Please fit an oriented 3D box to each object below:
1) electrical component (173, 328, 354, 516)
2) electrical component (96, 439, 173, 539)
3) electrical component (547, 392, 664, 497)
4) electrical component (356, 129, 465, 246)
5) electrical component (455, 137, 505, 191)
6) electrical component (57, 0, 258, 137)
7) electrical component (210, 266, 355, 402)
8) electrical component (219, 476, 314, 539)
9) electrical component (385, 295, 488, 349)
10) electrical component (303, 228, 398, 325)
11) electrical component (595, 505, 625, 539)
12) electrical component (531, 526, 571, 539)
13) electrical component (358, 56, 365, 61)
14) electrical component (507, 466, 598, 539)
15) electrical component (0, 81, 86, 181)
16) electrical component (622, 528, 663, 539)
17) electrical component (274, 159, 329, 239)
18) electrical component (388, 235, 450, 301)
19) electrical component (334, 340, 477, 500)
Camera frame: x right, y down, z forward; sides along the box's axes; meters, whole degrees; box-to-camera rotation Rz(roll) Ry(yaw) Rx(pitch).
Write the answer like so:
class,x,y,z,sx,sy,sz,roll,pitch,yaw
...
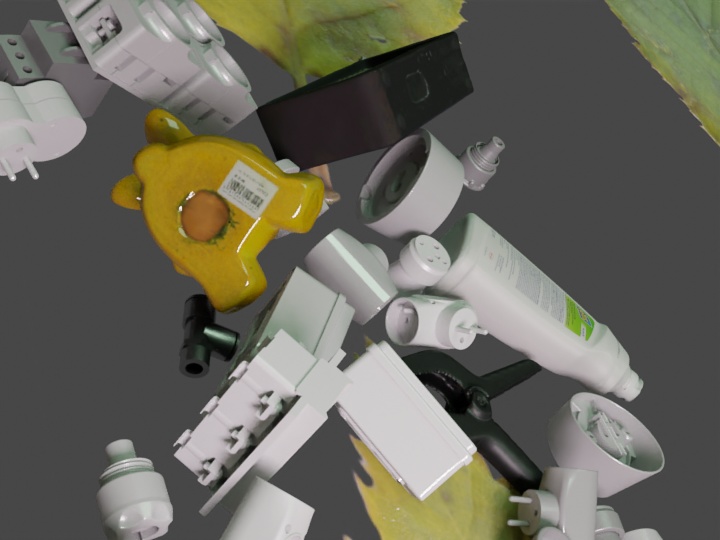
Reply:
class,x,y,z,sx,sy,sz,roll,pitch,yaw
electrical component,-0.068,0.100,0.714,0.063,0.121,0.078,41,35,0
electrical component,-0.143,0.136,0.670,0.043,0.043,0.062,7,48,-41
electrical component,0.224,0.159,0.995,0.099,0.064,0.099,27,38,-23
electrical component,0.054,-0.074,1.034,0.060,0.108,0.108,33,36,-25
electrical component,0.135,-0.122,1.200,0.048,0.062,0.048,27,38,-23
electrical component,-0.167,-0.192,0.909,0.105,0.060,0.186,60,13,21
electrical component,-0.056,0.062,0.804,0.057,0.078,0.113,35,36,-9
electrical component,-0.061,0.181,0.690,0.044,0.077,0.079,24,-14,24
electrical component,0.077,0.049,0.956,0.077,0.079,0.044,4,94,-43
electrical component,0.000,0.000,0.954,0.077,0.043,0.079,47,35,5
electrical component,0.206,0.235,0.915,0.045,0.045,0.055,17,42,-33
electrical component,0.138,0.232,0.840,0.045,0.055,0.045,27,38,-23
electrical component,0.024,-0.216,1.203,0.062,0.043,0.043,28,38,-19
electrical component,0.156,0.200,0.881,0.079,0.043,0.077,10,78,-20
electrical component,-0.260,-0.094,0.784,0.138,0.052,0.073,-12,63,-50
electrical component,0.263,0.271,0.934,0.079,0.043,0.077,17,43,-33
electrical component,-0.066,-0.064,0.954,0.066,0.048,0.055,-23,79,-54
electrical component,0.051,0.000,0.994,0.045,0.055,0.045,27,38,-23
electrical component,0.028,0.114,0.807,0.108,0.056,0.108,49,-7,7
